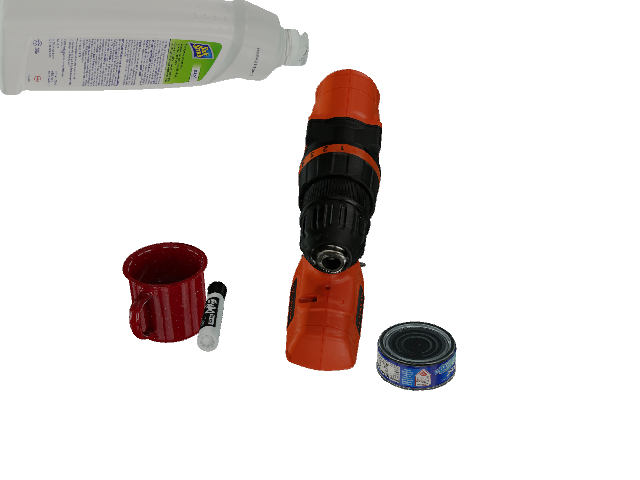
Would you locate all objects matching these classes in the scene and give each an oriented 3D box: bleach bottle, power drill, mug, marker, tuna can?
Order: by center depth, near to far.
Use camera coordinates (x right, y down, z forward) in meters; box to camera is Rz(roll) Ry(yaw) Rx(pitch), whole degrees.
[{"bbox_3d":[0.009,0.002,0.735,0.057,0.188,0.184,8,42,1],"label":"power drill"},{"bbox_3d":[-0.136,-0.163,0.888,0.250,0.068,0.103,1,-27,-15],"label":"bleach bottle"},{"bbox_3d":[-0.100,0.068,0.990,0.020,0.020,0.121,0,21,-1],"label":"marker"},{"bbox_3d":[0.103,0.123,1.149,0.086,0.034,0.086,-1,29,0],"label":"tuna can"},{"bbox_3d":[-0.174,0.066,1.180,0.093,0.081,0.117,10,33,19],"label":"mug"}]
